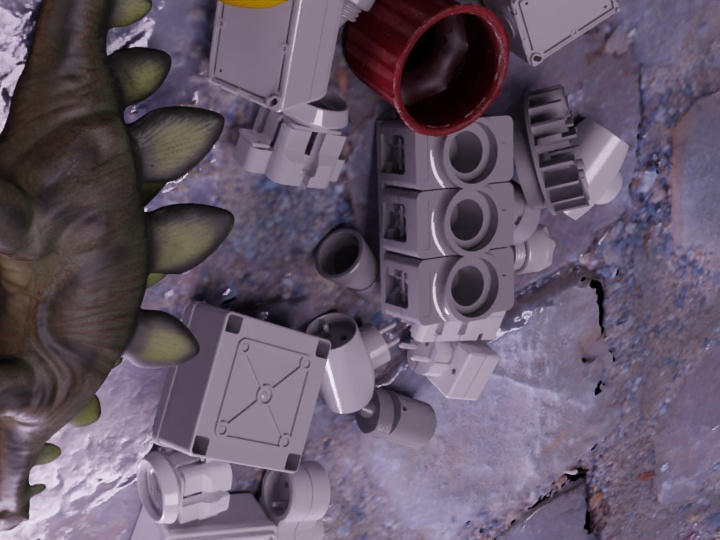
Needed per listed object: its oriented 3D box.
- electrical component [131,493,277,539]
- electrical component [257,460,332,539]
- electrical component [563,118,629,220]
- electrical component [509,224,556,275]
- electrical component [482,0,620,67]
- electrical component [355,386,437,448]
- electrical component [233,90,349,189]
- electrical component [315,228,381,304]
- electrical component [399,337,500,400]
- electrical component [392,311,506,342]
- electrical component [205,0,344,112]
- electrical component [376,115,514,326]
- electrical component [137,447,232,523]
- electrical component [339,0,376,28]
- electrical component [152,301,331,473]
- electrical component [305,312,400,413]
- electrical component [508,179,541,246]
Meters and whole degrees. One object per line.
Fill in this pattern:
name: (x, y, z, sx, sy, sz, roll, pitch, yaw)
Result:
electrical component: (-0.140, 0.248, 0.909, 0.109, 0.056, 0.108, 5, 117, -38)
electrical component: (-0.058, 0.230, 0.958, 0.074, 0.052, 0.138, 5, 117, -38)
electrical component: (0.200, -0.081, 0.930, 0.079, 0.044, 0.077, 24, 104, -44)
electrical component: (0.134, -0.017, 0.928, 0.062, 0.043, 0.043, -9, 125, -30)
electrical component: (0.140, -0.206, 0.782, 0.096, 0.061, 0.061, -33, 134, -5)
electrical component: (0.026, 0.129, 0.954, 0.081, 0.043, 0.043, 24, 104, -43)
electrical component: (-0.042, -0.095, 0.737, 0.078, 0.058, 0.057, 3, 121, -37)
electrical component: (0.000, 0.000, 0.846, 0.044, 0.044, 0.065, -48, 140, 3)
electrical component: (0.067, 0.073, 0.927, 0.077, 0.066, 0.047, 10, 114, -40)
electrical component: (0.079, 0.023, 0.912, 0.089, 0.050, 0.055, 1, 119, -36)
electrical component: (-0.050, -0.157, 0.676, 0.061, 0.062, 0.096, -30, 139, -52)
electrical component: (0.068, -0.040, 0.814, 0.089, 0.062, 0.150, -9, 103, -31)
electrical component: (-0.140, 0.167, 0.851, 0.057, 0.058, 0.078, -11, 126, -33)
electrical component: (-0.008, -0.181, 0.716, 0.035, 0.035, 0.061, 19, 111, -42)
electrical component: (-0.088, 0.089, 0.808, 0.109, 0.056, 0.108, 20, 82, -43)
electrical component: (-0.002, 0.069, 0.891, 0.079, 0.043, 0.077, -28, 133, -17)
electrical component: (0.116, -0.049, 0.885, 0.047, 0.055, 0.055, 19, 108, -46)
